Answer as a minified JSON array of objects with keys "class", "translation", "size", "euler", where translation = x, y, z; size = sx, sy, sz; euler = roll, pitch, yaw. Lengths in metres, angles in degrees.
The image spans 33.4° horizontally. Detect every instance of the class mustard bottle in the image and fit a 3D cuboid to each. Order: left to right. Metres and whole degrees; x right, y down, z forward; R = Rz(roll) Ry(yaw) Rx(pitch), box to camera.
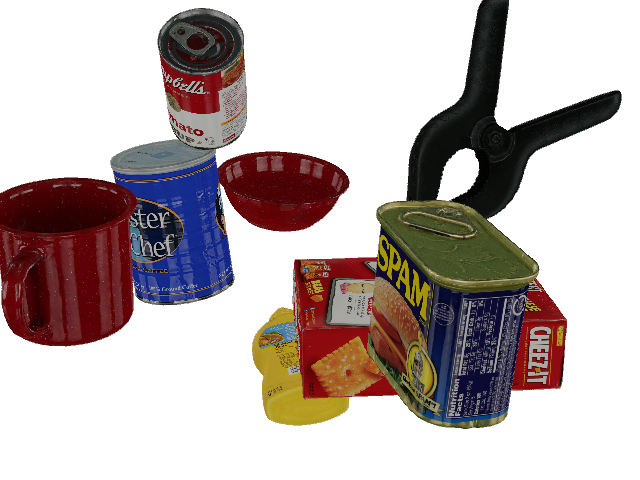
[{"class":"mustard bottle","translation":[-0.031,0.137,1.258],"size":[0.096,0.058,0.192],"euler":[-8,31,-8]}]

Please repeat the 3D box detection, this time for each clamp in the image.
[{"class":"clamp","translation":[0.125,-0.069,0.729],"size":[0.120,0.171,0.039],"euler":[29,3,-5]}]

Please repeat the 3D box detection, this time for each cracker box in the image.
[{"class":"cracker box","translation":[0.085,0.071,0.926],"size":[0.213,0.072,0.164],"euler":[-1,19,-4]}]

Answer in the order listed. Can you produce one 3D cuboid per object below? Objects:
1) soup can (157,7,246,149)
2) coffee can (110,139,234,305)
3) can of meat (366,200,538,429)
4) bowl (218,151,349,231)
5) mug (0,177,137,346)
[{"class":"soup can","translation":[-0.095,-0.131,0.876],"size":[0.068,0.068,0.102],"euler":[0,-31,-2]},{"class":"coffee can","translation":[-0.145,-0.020,1.058],"size":[0.103,0.140,0.103],"euler":[-6,19,2]},{"class":"can of meat","translation":[0.063,0.036,0.549],"size":[0.057,0.084,0.102],"euler":[-3,24,-18]},{"class":"bowl","translation":[-0.048,-0.055,1.299],"size":[0.162,0.055,0.162],"euler":[4,26,-2]},{"class":"mug","translation":[-0.164,0.019,0.669],"size":[0.093,0.081,0.117],"euler":[6,25,10]}]
